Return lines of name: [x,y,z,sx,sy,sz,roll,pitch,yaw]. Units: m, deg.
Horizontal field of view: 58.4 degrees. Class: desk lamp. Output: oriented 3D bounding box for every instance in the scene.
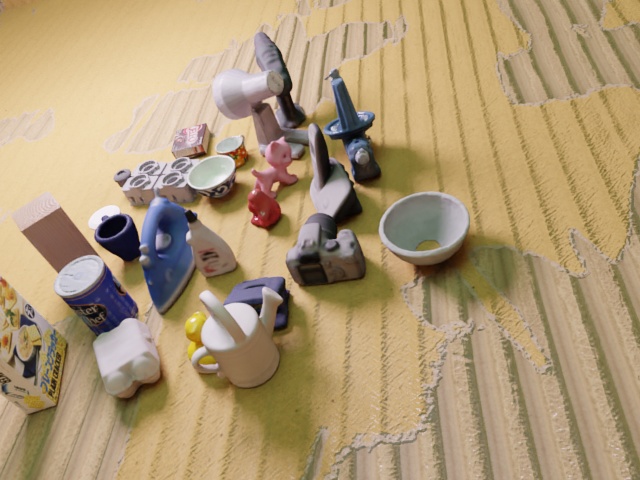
desk lamp: [-0.139,-0.321,1.407,0.202,0.214,0.118,11,51,30]

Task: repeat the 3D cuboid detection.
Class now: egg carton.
egg carton: [-0.354,0.215,1.056,0.107,0.069,0.150,-32,44,-11]

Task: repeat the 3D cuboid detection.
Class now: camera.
camera: [0.010,0.004,1.106,0.143,0.101,0.137,-7,45,14]

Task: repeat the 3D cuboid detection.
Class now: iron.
iron: [-0.334,0.013,1.200,0.118,0.142,0.258,-11,44,10]

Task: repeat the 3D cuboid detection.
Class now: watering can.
watering can: [-0.139,0.147,0.950,0.100,0.194,0.173,15,53,32]

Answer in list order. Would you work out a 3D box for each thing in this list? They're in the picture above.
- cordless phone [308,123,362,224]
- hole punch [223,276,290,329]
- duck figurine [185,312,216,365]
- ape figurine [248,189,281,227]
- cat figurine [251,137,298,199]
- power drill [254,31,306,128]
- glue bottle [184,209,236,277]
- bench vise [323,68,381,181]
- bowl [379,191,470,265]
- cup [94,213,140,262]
cordless phone: [0.014,-0.138,1.185,0.094,0.185,0.147,-25,43,-4]
hole punch: [-0.117,0.107,1.058,0.108,0.091,0.101,-10,44,11]
duck figurine: [-0.212,0.177,1.028,0.077,0.086,0.104,-17,43,5]
ape figurine: [-0.128,-0.074,1.244,0.076,0.092,0.077,-20,43,2]
cat figurine: [-0.107,-0.175,1.319,0.128,0.118,0.067,-42,47,-21]
power drill: [-0.108,-0.406,1.485,0.075,0.209,0.229,-22,43,-1]
glue bottle: [-0.231,0.003,1.146,0.078,0.173,0.037,-18,43,4]
bench vise: [0.078,-0.256,1.253,0.121,0.220,0.206,-30,44,-10]
bowl: [0.197,-0.009,1.066,0.167,0.075,0.167,-11,44,11]
cup: [-0.451,-0.003,1.295,0.092,0.095,0.117,-39,46,-18]
